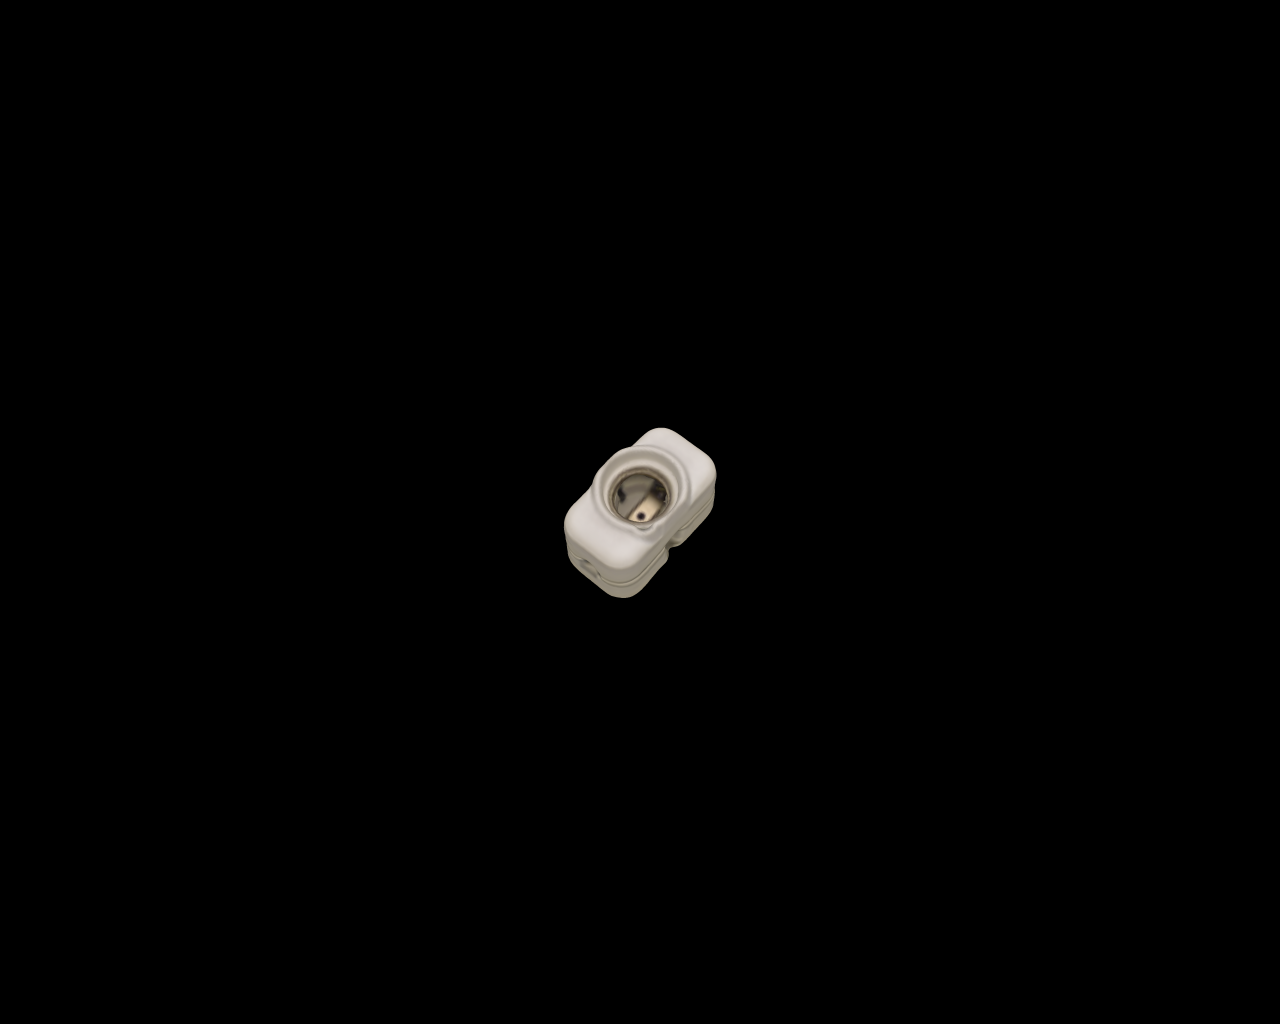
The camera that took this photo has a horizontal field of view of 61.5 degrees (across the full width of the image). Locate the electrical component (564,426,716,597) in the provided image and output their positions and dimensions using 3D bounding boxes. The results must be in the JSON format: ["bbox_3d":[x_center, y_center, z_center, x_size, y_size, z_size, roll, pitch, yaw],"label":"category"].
[{"bbox_3d":[0.001,-0.003,0.650,0.054,0.095,0.059,38,-19,16],"label":"electrical component"}]
